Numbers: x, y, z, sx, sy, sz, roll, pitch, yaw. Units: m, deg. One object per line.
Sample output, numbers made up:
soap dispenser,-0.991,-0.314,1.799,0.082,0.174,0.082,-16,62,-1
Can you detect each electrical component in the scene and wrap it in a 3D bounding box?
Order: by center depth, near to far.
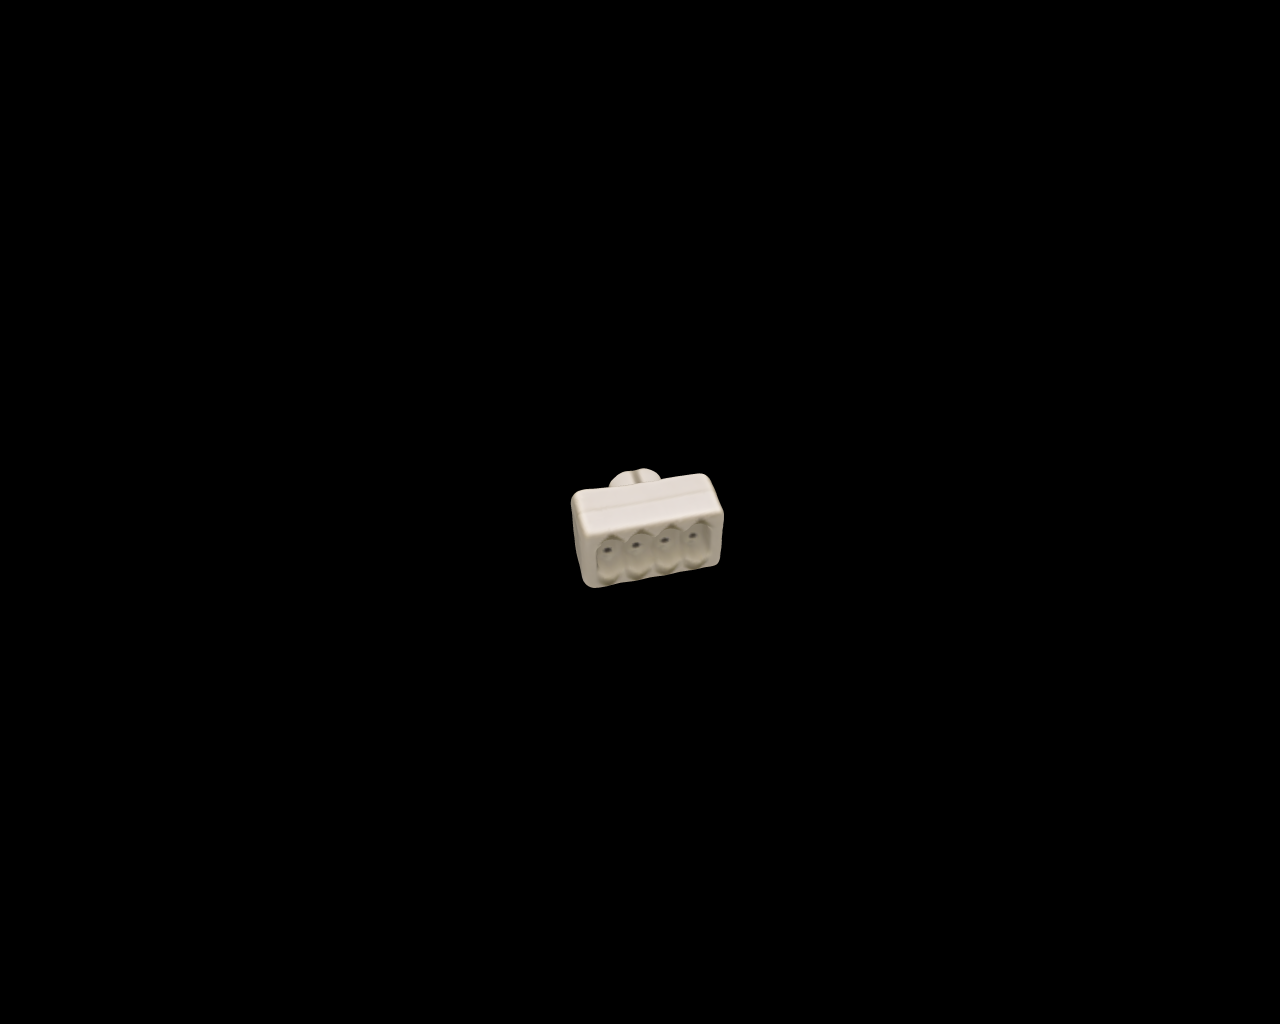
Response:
electrical component,0.001,-0.003,0.650,0.083,0.076,0.047,-9,-43,-8
